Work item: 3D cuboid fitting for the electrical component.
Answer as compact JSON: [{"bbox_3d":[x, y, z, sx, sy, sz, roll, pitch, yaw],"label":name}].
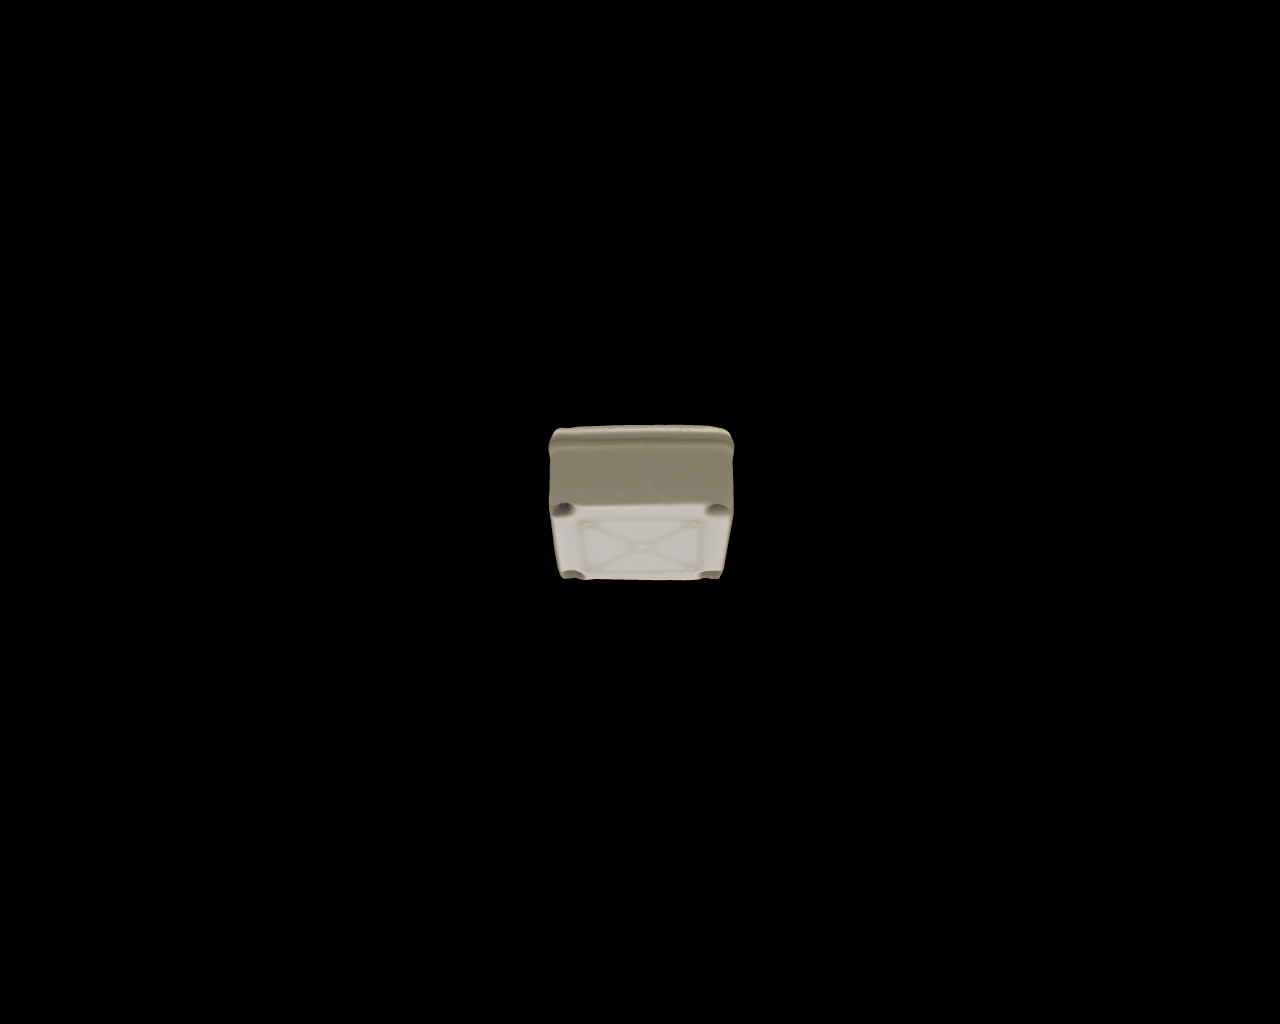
[{"bbox_3d":[0.001,-0.003,0.650,0.109,0.056,0.108,0,-28,0],"label":"electrical component"}]
